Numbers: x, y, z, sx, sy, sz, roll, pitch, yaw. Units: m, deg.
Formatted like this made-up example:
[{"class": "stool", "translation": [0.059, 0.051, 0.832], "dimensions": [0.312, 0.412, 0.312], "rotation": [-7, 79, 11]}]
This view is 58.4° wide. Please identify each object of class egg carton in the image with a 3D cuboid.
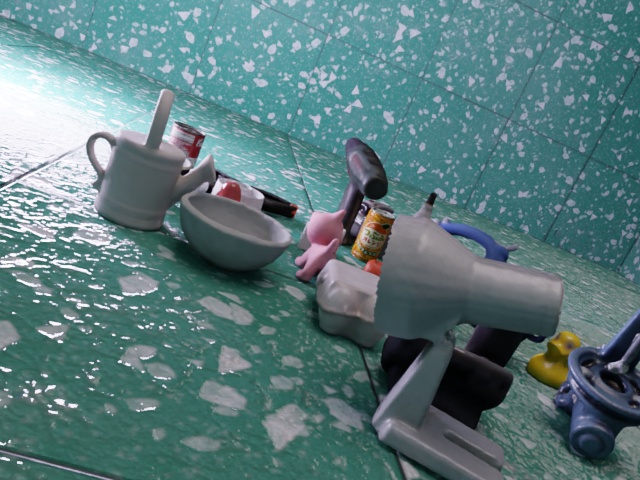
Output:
[{"class": "egg carton", "translation": [0.044, 0.084, 0.794], "dimensions": [0.107, 0.069, 0.150], "rotation": [22, 14, -8]}]

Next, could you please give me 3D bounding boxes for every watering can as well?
[{"class": "watering can", "translation": [-0.237, -0.119, 0.820], "dimensions": [0.173, 0.194, 0.100], "rotation": [13, 18, -37]}]

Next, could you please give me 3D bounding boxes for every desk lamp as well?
[{"class": "desk lamp", "translation": [0.129, 0.103, 0.565], "dimensions": [0.203, 0.213, 0.118], "rotation": [27, 14, 12]}]

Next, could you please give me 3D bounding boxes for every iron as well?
[{"class": "iron", "translation": [0.314, 0.023, 1.305], "dimensions": [0.257, 0.141, 0.119], "rotation": [29, 15, 21]}]

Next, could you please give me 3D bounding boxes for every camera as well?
[{"class": "camera", "translation": [0.144, -0.026, 1.293], "dimensions": [0.137, 0.101, 0.142], "rotation": [13, 18, -38]}]

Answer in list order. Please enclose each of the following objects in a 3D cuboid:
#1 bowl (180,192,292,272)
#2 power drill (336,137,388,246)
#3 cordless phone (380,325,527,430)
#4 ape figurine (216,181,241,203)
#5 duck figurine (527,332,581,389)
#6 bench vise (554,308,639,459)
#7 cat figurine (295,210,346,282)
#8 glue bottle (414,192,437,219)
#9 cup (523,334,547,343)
[{"class": "bowl", "translation": [-0.128, -0.002, 0.815], "dimensions": [0.167, 0.075, 0.167], "rotation": [23, 14, -6]}, {"class": "power drill", "translation": [0.066, -0.105, 1.233], "dimensions": [0.076, 0.208, 0.229], "rotation": [18, 15, -23]}, {"class": "cordless phone", "translation": [0.164, 0.108, 0.660], "dimensions": [0.147, 0.185, 0.094], "rotation": [23, 14, -3]}, {"class": "ape figurine", "translation": [-0.151, -0.050, 0.918], "dimensions": [0.078, 0.092, 0.076], "rotation": [20, 14, -14]}, {"class": "duck figurine", "translation": [0.397, 0.192, 0.940], "dimensions": [0.105, 0.086, 0.077], "rotation": [13, 17, -37]}, {"class": "bench vise", "translation": [0.388, 0.159, 0.770], "dimensions": [0.121, 0.220, 0.207], "rotation": [24, 14, -1]}, {"class": "cat figurine", "translation": [0.009, 0.003, 0.930], "dimensions": [0.067, 0.118, 0.127], "rotation": [20, 14, -14]}, {"class": "glue bottle", "translation": [0.214, -0.024, 1.252], "dimensions": [0.037, 0.173, 0.078], "rotation": [15, 16, -31]}, {"class": "cup", "translation": [0.305, 0.150, 0.923], "dimensions": [0.092, 0.095, 0.117], "rotation": [13, 18, -36]}]
